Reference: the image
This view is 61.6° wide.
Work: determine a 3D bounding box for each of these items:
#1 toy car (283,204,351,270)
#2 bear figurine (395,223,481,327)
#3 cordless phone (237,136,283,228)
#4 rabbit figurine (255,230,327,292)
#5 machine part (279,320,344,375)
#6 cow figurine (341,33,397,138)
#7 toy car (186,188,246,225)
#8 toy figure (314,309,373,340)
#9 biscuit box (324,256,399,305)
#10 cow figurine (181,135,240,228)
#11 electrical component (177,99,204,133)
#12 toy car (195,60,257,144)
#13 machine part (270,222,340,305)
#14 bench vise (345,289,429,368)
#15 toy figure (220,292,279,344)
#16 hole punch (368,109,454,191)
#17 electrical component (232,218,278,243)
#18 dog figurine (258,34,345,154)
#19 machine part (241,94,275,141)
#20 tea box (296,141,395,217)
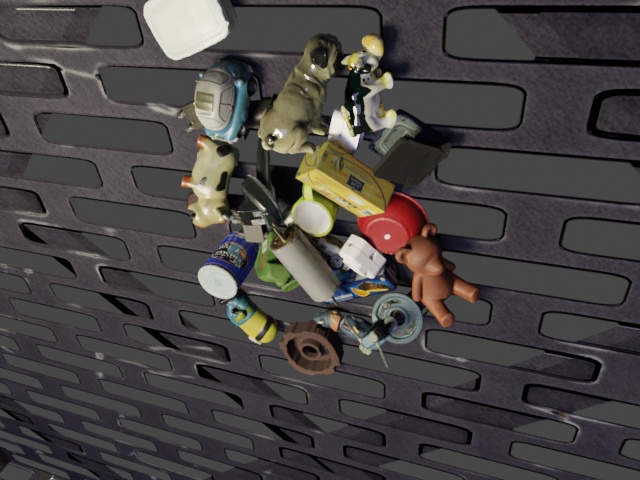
[{"bbox_3d":[-0.002,-0.004,1.214,0.201,0.073,0.056,39,105,-9],"label":"toy car"},{"bbox_3d":[0.244,0.069,1.115,0.132,0.120,0.195,42,166,39],"label":"bear figurine"},{"bbox_3d":[-0.122,-0.127,1.142,0.089,0.184,0.146,0,167,0],"label":"cordless phone"},{"bbox_3d":[-0.060,0.068,1.267,0.170,0.121,0.159,10,151,-20],"label":"rabbit figurine"},{"bbox_3d":[-0.021,0.296,1.479,0.180,0.056,0.179,12,129,15],"label":"machine part"},{"bbox_3d":[0.075,-0.269,0.942,0.098,0.068,0.167,-18,116,-14],"label":"cow figurine"},{"bbox_3d":[-0.220,-0.082,1.253,0.202,0.053,0.089,4,89,19],"label":"toy car"},{"bbox_3d":[0.063,0.213,1.372,0.155,0.058,0.064,20,153,4],"label":"toy figure"},{"bbox_3d":[0.083,0.098,1.263,0.203,0.059,0.062,-17,131,34],"label":"biscuit box"},{"bbox_3d":[-0.232,-0.120,1.176,0.127,0.085,0.194,20,95,1],"label":"cow figurine"},{"bbox_3d":[-0.263,-0.267,1.155,0.094,0.021,0.063,-15,119,32],"label":"electrical component"},{"bbox_3d":[-0.196,-0.271,1.041,0.109,0.103,0.161,19,105,24],"label":"toy car"},{"bbox_3d":[-0.031,0.053,1.160,0.079,0.079,0.243,-18,124,34],"label":"machine part"},{"bbox_3d":[0.145,0.199,1.219,0.224,0.240,0.129,-35,83,26],"label":"bench vise"},{"bbox_3d":[-0.191,0.211,1.471,0.089,0.082,0.180,-26,111,39],"label":"toy figure"},{"bbox_3d":[0.163,-0.170,1.014,0.116,0.092,0.142,14,136,-28],"label":"hole punch"},{"bbox_3d":[-0.153,-0.025,1.288,0.102,0.045,0.078,-3,116,25],"label":"electrical component"},{"bbox_3d":[-0.037,-0.263,0.962,0.121,0.172,0.190,23,137,4],"label":"dog figurine"},{"bbox_3d":[-0.142,-0.254,1.104,0.139,0.039,0.084,-10,114,32],"label":"machine part"},{"bbox_3d":[0.050,-0.116,1.058,0.169,0.068,0.098,31,163,-24],"label":"tea box"}]
